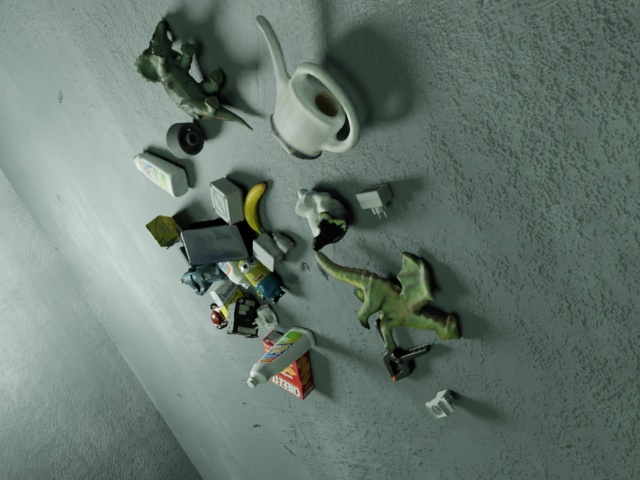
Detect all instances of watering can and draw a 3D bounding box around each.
[{"bbox_3d":[-0.051,-0.321,1.168,0.349,0.106,0.220,48,142,5],"label":"watering can"}]

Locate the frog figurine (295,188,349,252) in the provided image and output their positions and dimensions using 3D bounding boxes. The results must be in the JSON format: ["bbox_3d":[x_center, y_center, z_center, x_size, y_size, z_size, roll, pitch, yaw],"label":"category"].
[{"bbox_3d":[0.004,-0.067,1.331,0.163,0.123,0.134,-115,11,-49],"label":"frog figurine"}]

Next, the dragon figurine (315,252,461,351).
[{"bbox_3d":[0.182,0.118,1.296,0.412,0.124,0.238,45,123,6],"label":"dragon figurine"}]
